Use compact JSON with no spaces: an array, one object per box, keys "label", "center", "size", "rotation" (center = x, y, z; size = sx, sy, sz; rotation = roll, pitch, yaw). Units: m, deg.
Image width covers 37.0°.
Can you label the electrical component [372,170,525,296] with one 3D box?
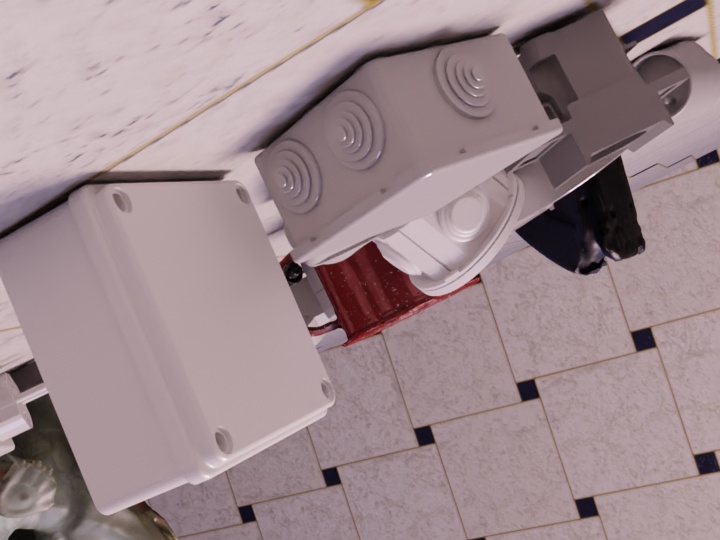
[{"label":"electrical component","center":[0.044,-0.031,0.572],"size":[0.080,0.051,0.080],"rotation":[-43,-156,24]}]

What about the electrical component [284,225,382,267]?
[{"label":"electrical component","center":[0.001,-0.037,0.524],"size":[0.079,0.043,0.077],"rotation":[-26,175,-8]}]

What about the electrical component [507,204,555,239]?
[{"label":"electrical component","center":[0.071,-0.044,0.702],"size":[0.062,0.061,0.096],"rotation":[-24,175,-19]}]

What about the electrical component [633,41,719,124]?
[{"label":"electrical component","center":[0.191,-0.113,0.707],"size":[0.079,0.043,0.077],"rotation":[-29,174,34]}]

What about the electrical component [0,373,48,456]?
[{"label":"electrical component","center":[-0.223,0.087,0.646],"size":[0.077,0.047,0.065],"rotation":[-25,175,-10]}]

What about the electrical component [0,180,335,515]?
[{"label":"electrical component","center":[-0.071,0.024,0.416],"size":[0.056,0.108,0.109],"rotation":[-25,176,22]}]

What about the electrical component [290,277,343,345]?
[{"label":"electrical component","center":[-0.021,0.013,0.903],"size":[0.138,0.052,0.073],"rotation":[-25,150,-1]}]

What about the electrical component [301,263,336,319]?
[{"label":"electrical component","center":[0.000,0.000,0.803],"size":[0.062,0.061,0.096],"rotation":[-24,175,-20]}]

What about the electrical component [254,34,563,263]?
[{"label":"electrical component","center":[0.017,-0.050,0.434],"size":[0.100,0.048,0.100],"rotation":[-22,173,-43]}]

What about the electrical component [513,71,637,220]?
[{"label":"electrical component","center":[0.119,-0.076,0.605],"size":[0.099,0.064,0.099],"rotation":[-26,175,-2]}]

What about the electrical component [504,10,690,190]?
[{"label":"electrical component","center":[0.099,-0.078,0.482],"size":[0.081,0.063,0.042],"rotation":[-26,174,-14]}]
